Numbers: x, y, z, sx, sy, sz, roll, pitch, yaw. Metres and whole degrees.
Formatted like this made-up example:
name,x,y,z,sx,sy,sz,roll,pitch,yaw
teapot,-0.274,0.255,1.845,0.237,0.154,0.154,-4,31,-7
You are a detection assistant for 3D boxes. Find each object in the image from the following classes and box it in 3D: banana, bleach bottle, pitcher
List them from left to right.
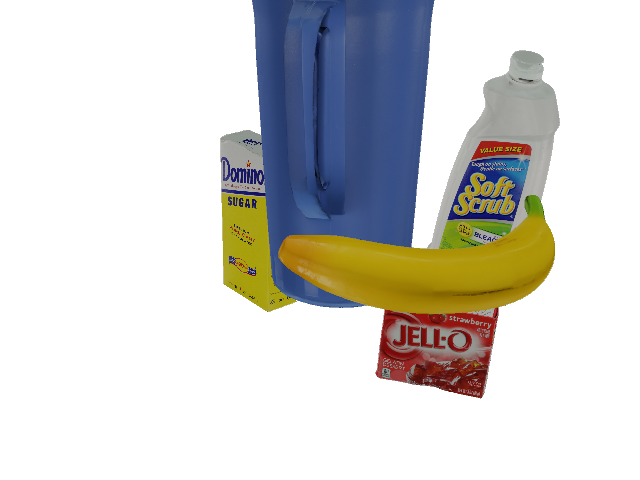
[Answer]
name,x,y,z,sx,sy,sz,roll,pitch,yaw
pitcher,0.012,-0.074,0.791,0.149,0.243,0.145,-11,22,-28
banana,0.071,0.014,0.619,0.197,0.037,0.070,-8,39,-34
bleach bottle,0.170,-0.068,1.046,0.103,0.251,0.068,21,38,19

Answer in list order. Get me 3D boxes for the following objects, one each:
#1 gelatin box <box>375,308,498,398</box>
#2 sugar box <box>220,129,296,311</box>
name,x,y,z,sx,sy,sz,roll,pitch,yaw
gelatin box,0.093,0.081,0.852,0.089,0.073,0.030,10,24,11
sugar box,-0.067,-0.022,1.147,0.048,0.176,0.093,-18,28,-33
